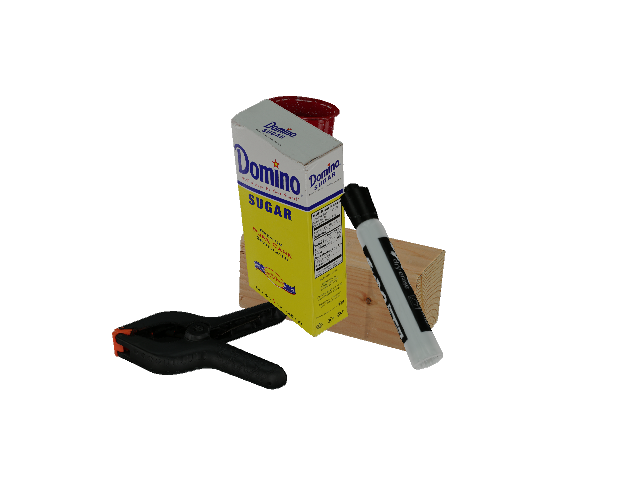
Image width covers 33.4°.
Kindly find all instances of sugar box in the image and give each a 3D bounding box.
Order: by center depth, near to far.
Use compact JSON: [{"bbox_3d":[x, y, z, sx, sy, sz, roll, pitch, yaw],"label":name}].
[{"bbox_3d":[-0.024,-0.016,0.857,0.048,0.176,0.093,-32,47,-28],"label":"sugar box"}]

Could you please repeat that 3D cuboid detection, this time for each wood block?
[{"bbox_3d":[0.022,0.043,1.174,0.206,0.091,0.090,14,26,22],"label":"wood block"}]

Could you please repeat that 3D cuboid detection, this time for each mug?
[{"bbox_3d":[-0.021,-0.130,1.328,0.093,0.081,0.117,16,25,22],"label":"mug"}]

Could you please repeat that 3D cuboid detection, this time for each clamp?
[{"bbox_3d":[-0.108,0.091,1.018,0.171,0.039,0.120,7,26,5],"label":"clamp"}]

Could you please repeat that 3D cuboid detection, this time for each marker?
[{"bbox_3d":[0.040,0.018,0.628,0.020,0.121,0.020,-19,-24,-9],"label":"marker"}]
